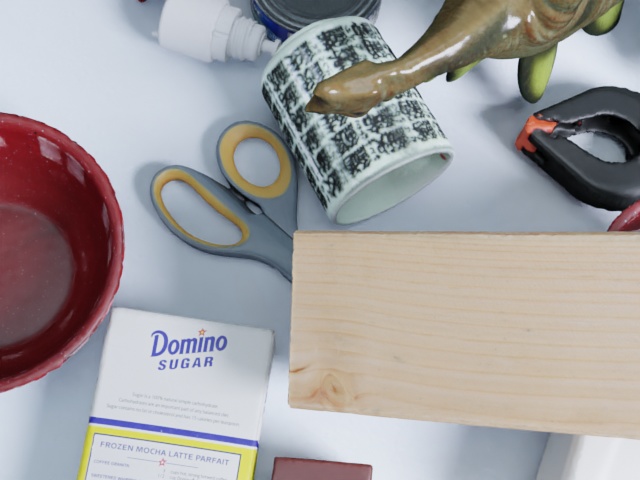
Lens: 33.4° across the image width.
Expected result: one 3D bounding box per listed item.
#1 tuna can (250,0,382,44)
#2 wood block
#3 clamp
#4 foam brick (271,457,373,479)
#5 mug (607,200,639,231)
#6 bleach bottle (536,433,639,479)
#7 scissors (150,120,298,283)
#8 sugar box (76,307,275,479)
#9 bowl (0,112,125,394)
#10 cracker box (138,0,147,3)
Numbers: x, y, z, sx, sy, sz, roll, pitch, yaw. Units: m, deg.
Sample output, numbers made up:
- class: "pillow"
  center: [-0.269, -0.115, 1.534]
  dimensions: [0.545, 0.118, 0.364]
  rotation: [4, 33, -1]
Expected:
- class: "tuna can"
  center: [-0.002, -0.159, 0.668]
  dimensions: [0.086, 0.034, 0.086]
  rotation: [1, 72, -2]
- class: "wood block"
  center: [0.097, 0.042, 0.518]
  dimensions: [0.206, 0.090, 0.091]
  rotation: [0, 87, 28]
- class: "clamp"
  center: [0.207, -0.058, 0.642]
  dimensions: [0.171, 0.039, 0.120]
  rotation: [19, 63, 1]
- class: "foam brick"
  center: [-0.003, 0.156, 0.558]
  dimensions: [0.053, 0.051, 0.078]
  rotation: [6, 72, 3]
- class: "mug"
  center: [0.201, 0.028, 0.589]
  dimensions: [0.117, 0.081, 0.093]
  rotation: [-7, 73, -4]
- class: "bleach bottle"
  center: [0.239, 0.164, 0.557]
  dimensions: [0.251, 0.068, 0.102]
  rotation: [22, 69, 3]
- class: "scissors"
  center: [-0.004, 0.001, 0.626]
  dimensions: [0.202, 0.016, 0.096]
  rotation: [29, 74, 7]
- class: "sugar box"
  center: [-0.081, 0.130, 0.568]
  dimensions: [0.093, 0.048, 0.176]
  rotation: [9, 68, 1]
- class: "bowl"
  center: [-0.186, 0.012, 0.596]
  dimensions: [0.162, 0.055, 0.162]
  rotation: [1, 72, -2]
- class: "cracker box"
  center: [-0.107, -0.282, 0.656]
  dimensions: [0.164, 0.072, 0.213]
  rotation: [-37, 97, -12]
